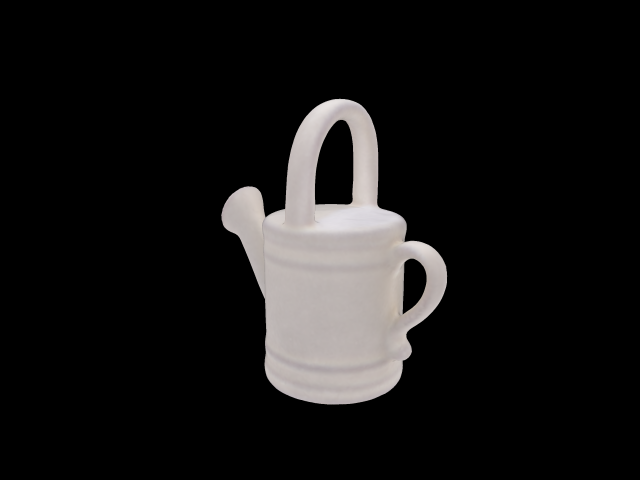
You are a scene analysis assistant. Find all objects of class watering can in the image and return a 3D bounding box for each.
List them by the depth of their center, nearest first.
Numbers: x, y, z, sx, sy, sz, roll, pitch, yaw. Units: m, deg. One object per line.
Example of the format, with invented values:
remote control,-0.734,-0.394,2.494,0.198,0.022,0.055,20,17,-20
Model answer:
watering can,0.002,0.002,0.398,0.172,0.194,0.101,4,14,14
